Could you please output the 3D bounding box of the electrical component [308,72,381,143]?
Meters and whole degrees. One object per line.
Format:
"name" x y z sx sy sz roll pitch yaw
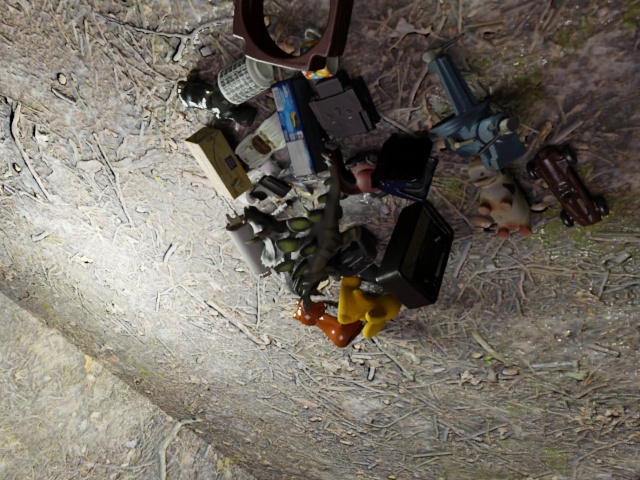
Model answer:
"electrical component" 0.046 -0.276 1.110 0.115 0.058 0.134 -11 126 34

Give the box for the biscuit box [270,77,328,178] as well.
"biscuit box" -0.041 -0.238 1.135 0.059 0.063 0.202 -7 103 38

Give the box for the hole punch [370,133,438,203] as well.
"hole punch" 0.180 -0.146 1.120 0.116 0.142 0.092 9 159 32

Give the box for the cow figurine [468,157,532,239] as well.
"cow figurine" 0.361 -0.103 1.080 0.086 0.127 0.194 -15 137 39

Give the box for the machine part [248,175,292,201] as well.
"machine part" -0.126 -0.127 1.333 0.084 0.039 0.139 23 164 -26

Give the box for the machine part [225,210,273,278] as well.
"machine part" -0.195 0.014 1.519 0.079 0.079 0.243 -4 129 32

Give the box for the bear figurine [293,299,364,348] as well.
"bear figurine" 0.024 0.232 1.611 0.196 0.132 0.120 34 141 22

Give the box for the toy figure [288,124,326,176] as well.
"toy figure" -0.026 -0.208 1.218 0.064 0.058 0.154 27 134 -9

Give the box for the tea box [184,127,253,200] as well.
"tea box" -0.249 -0.189 1.326 0.098 0.068 0.169 25 151 51

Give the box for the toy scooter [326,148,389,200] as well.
"toy scooter" 0.076 -0.155 1.203 0.184 0.075 0.135 -4 131 37

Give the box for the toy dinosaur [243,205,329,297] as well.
"toy dinosaur" -0.062 0.067 1.413 0.131 0.192 0.404 -1 130 32

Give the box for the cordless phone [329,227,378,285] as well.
"cordless phone" 0.123 0.059 1.404 0.184 0.089 0.146 30 139 -19

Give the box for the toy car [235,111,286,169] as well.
"toy car" -0.121 -0.234 1.244 0.073 0.056 0.202 45 137 -17

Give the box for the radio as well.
"radio" 0.218 0.033 1.197 0.131 0.229 0.073 43 141 -21

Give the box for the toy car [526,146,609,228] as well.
"toy car" 0.488 -0.097 1.054 0.089 0.053 0.202 -25 116 39

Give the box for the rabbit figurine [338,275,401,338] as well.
"rabbit figurine" 0.137 0.180 1.468 0.173 0.162 0.121 4 124 1

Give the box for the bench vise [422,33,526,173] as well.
"bench vise" 0.258 -0.234 0.954 0.129 0.224 0.240 -30 98 4

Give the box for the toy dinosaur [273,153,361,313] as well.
"toy dinosaur" -0.003 -0.004 1.230 0.105 0.198 0.470 35 129 29

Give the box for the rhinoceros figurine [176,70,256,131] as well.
"rhinoceros figurine" -0.238 -0.310 1.218 0.190 0.073 0.112 21 137 9

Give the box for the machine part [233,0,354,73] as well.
"machine part" -0.046 -0.411 0.953 0.202 0.087 0.200 18 114 16
